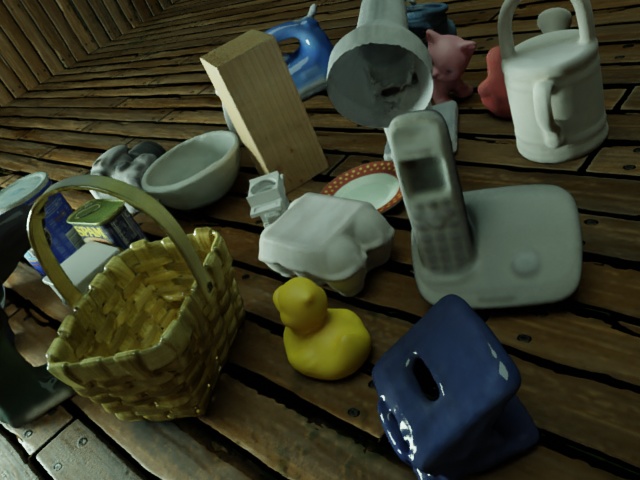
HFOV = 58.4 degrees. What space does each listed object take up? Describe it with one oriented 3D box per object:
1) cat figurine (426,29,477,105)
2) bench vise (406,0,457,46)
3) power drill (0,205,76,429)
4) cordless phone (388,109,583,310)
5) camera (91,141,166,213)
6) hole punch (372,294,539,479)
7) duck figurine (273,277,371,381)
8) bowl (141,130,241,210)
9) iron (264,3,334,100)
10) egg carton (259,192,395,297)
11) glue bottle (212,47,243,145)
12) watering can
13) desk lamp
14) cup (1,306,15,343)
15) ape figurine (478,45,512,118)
[{"bbox_3d":[0.176,-0.260,0.844,0.067,0.118,0.127,-34,34,-13],"label":"cat figurine"},{"bbox_3d":[0.127,-0.379,0.948,0.121,0.220,0.208,14,50,45],"label":"bench vise"},{"bbox_3d":[-0.349,0.096,0.615,0.230,0.209,0.075,-32,34,-10],"label":"power drill"},{"bbox_3d":[0.138,-0.030,0.487,0.147,0.185,0.094,-8,37,25],"label":"cordless phone"},{"bbox_3d":[-0.317,-0.124,0.997,0.142,0.101,0.137,-3,39,31],"label":"camera"},{"bbox_3d":[0.089,0.110,0.413,0.101,0.091,0.108,-26,33,-1],"label":"hole punch"},{"bbox_3d":[-0.005,0.074,0.529,0.078,0.086,0.104,-41,36,-22],"label":"duck figurine"},{"bbox_3d":[-0.190,-0.099,0.902,0.167,0.075,0.167,-17,34,12],"label":"bowl"},{"bbox_3d":[-0.085,-0.338,1.104,0.258,0.142,0.118,-27,33,-2],"label":"iron"},{"bbox_3d":[0.006,0.002,0.637,0.149,0.070,0.107,12,49,43],"label":"egg carton"},{"bbox_3d":[-0.144,-0.251,0.993,0.078,0.173,0.037,-17,34,13],"label":"glue bottle"},{"bbox_3d":[0.253,-0.196,0.634,0.100,0.194,0.173,-17,34,13],"label":"watering can"},{"bbox_3d":[0.095,-0.194,0.718,0.117,0.214,0.203,-10,36,22],"label":"desk lamp"},{"bbox_3d":[-0.460,0.124,0.754,0.091,0.095,0.118,-8,37,25],"label":"cup"},{"bbox_3d":[0.246,-0.214,0.757,0.077,0.092,0.076,-5,39,29],"label":"ape figurine"}]
